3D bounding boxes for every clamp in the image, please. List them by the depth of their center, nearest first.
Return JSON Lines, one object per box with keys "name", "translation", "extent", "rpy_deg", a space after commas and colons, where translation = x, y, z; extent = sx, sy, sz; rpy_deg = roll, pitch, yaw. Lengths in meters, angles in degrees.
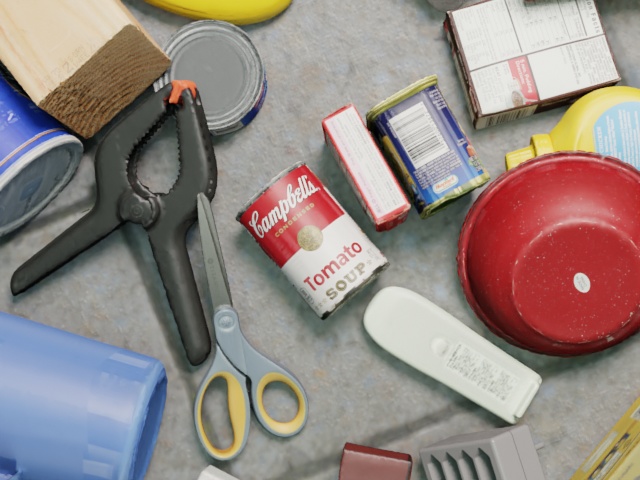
{"name": "clamp", "translation": [-0.125, -0.015, 0.804], "extent": [0.164, 0.036, 0.210], "rpy_deg": [27, 101, 3]}

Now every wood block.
{"name": "wood block", "translation": [-0.216, -0.187, 0.794], "extent": [0.090, 0.090, 0.206], "rpy_deg": [-41, 74, 3]}

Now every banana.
{"name": "banana", "translation": [-0.104, -0.207, 0.835], "extent": [0.198, 0.037, 0.069], "rpy_deg": [12, 65, 3]}

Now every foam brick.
{"name": "foam brick", "translation": [0.037, 0.193, 0.784], "extent": [0.051, 0.053, 0.078], "rpy_deg": [9, 85, 4]}

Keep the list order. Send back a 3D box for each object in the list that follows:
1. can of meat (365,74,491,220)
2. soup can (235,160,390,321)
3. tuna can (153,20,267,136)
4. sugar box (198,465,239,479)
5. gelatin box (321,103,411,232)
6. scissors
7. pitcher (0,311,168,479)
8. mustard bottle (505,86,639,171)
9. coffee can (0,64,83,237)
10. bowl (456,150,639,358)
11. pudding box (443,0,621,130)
{"name": "can of meat", "translation": [0.078, -0.065, 0.777], "extent": [0.057, 0.102, 0.084], "rpy_deg": [-29, 86, 2]}
{"name": "soup can", "translation": [-0.005, 0.001, 0.794], "extent": [0.068, 0.068, 0.102], "rpy_deg": [-40, 85, 0]}
{"name": "tuna can", "translation": [-0.084, -0.124, 0.826], "extent": [0.086, 0.033, 0.086], "rpy_deg": [0, 85, 4]}
{"name": "sugar box", "translation": [-0.082, 0.267, 0.790], "extent": [0.093, 0.048, 0.176], "rpy_deg": [26, 84, 5]}
{"name": "gelatin box", "translation": [0.035, -0.051, 0.792], "extent": [0.030, 0.073, 0.089], "rpy_deg": [-29, 84, 0]}
{"name": "scissors", "translation": [-0.051, 0.068, 0.797], "extent": [0.096, 0.016, 0.202], "rpy_deg": [4, 98, -7]}
{"name": "pitcher", "translation": [-0.242, 0.120, 0.768], "extent": [0.243, 0.145, 0.149], "rpy_deg": [14, 92, 2]}
{"name": "mustard bottle", "translation": [0.233, -0.066, 0.786], "extent": [0.191, 0.058, 0.096], "rpy_deg": [-7, 105, 4]}
{"name": "coffee can", "translation": [-0.263, -0.085, 0.801], "extent": [0.140, 0.103, 0.103], "rpy_deg": [44, 89, 6]}
{"name": "bowl", "translation": [0.179, 0.021, 0.757], "extent": [0.162, 0.055, 0.162], "rpy_deg": [2, 110, 5]}
{"name": "pudding box", "translation": [0.160, -0.143, 0.809], "extent": [0.113, 0.039, 0.090], "rpy_deg": [-15, 82, 0]}
